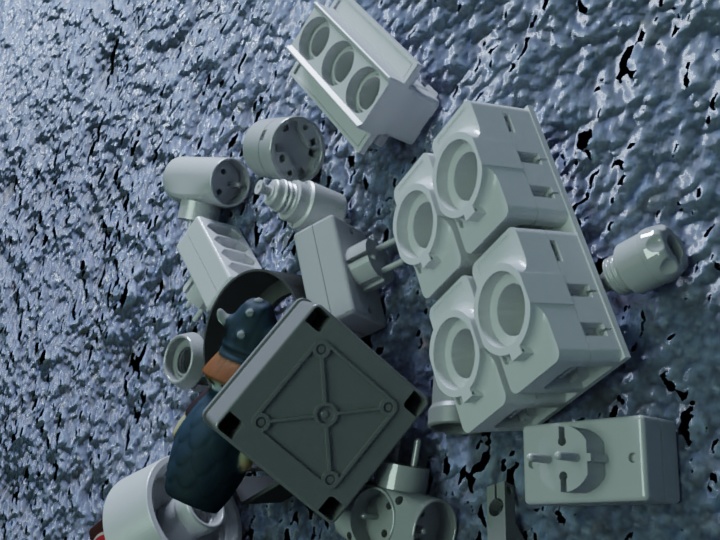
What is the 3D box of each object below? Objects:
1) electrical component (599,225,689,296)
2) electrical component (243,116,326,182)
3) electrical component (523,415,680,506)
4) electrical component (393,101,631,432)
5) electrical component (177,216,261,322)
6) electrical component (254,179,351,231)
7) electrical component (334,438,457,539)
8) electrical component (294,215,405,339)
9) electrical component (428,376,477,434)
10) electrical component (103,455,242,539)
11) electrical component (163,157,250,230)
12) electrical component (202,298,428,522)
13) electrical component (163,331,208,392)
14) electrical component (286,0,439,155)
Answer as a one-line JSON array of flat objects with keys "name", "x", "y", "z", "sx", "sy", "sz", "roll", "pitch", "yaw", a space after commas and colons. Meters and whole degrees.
[{"name": "electrical component", "x": 0.163, "y": -0.001, "z": 0.643, "sx": 0.061, "sy": 0.035, "sz": 0.035, "roll": -33, "pitch": 57, "yaw": 38}, {"name": "electrical component", "x": -0.064, "y": -0.100, "z": 0.892, "sx": 0.047, "sy": 0.055, "sz": 0.055, "roll": 11, "pitch": 87, "yaw": 51}, {"name": "electrical component", "x": 0.127, "y": 0.110, "z": 0.618, "sx": 0.083, "sy": 0.076, "sz": 0.047, "roll": -14, "pitch": 69, "yaw": 43}, {"name": "electrical component", "x": 0.085, "y": -0.002, "z": 0.684, "sx": 0.105, "sy": 0.060, "sz": 0.186, "roll": -50, "pitch": 46, "yaw": 47}, {"name": "electrical component", "x": -0.128, "y": 0.011, "z": 0.930, "sx": 0.075, "sy": 0.047, "sz": 0.083, "roll": -52, "pitch": 48, "yaw": 22}, {"name": "electrical component", "x": -0.046, "y": -0.052, "z": 0.846, "sx": 0.040, "sy": 0.078, "sz": 0.040, "roll": -37, "pitch": 42, "yaw": 43}, {"name": "electrical component", "x": 0.026, "y": 0.152, "z": 0.733, "sx": 0.077, "sy": 0.044, "sz": 0.079, "roll": 3, "pitch": 80, "yaw": 46}, {"name": "electrical component", "x": 0.000, "y": 0.000, "z": 0.802, "sx": 0.076, "sy": 0.047, "sz": 0.083, "roll": -26, "pitch": 60, "yaw": 25}, {"name": "electrical component", "x": 0.066, "y": 0.083, "z": 0.716, "sx": 0.040, "sy": 0.040, "sz": 0.046, "roll": -16, "pitch": 63, "yaw": 43}, {"name": "electrical component", "x": -0.141, "y": 0.198, "z": 0.852, "sx": 0.060, "sy": 0.108, "sz": 0.108, "roll": -36, "pitch": 55, "yaw": 26}, {"name": "electrical component", "x": -0.142, "y": -0.063, "z": 0.969, "sx": 0.077, "sy": 0.043, "sz": 0.079, "roll": 8, "pitch": 85, "yaw": 47}, {"name": "electrical component", "x": -0.030, "y": 0.093, "z": 0.726, "sx": 0.108, "sy": 0.109, "sz": 0.056, "roll": -50, "pitch": 13, "yaw": -9}, {"name": "electrical component", "x": -0.132, "y": 0.079, "z": 0.909, "sx": 0.048, "sy": 0.055, "sz": 0.066, "roll": -46, "pitch": 50, "yaw": 27}, {"name": "electrical component", "x": 0.003, "y": -0.150, "z": 0.828, "sx": 0.078, "sy": 0.063, "sz": 0.121, "roll": -55, "pitch": 46, "yaw": 19}]
